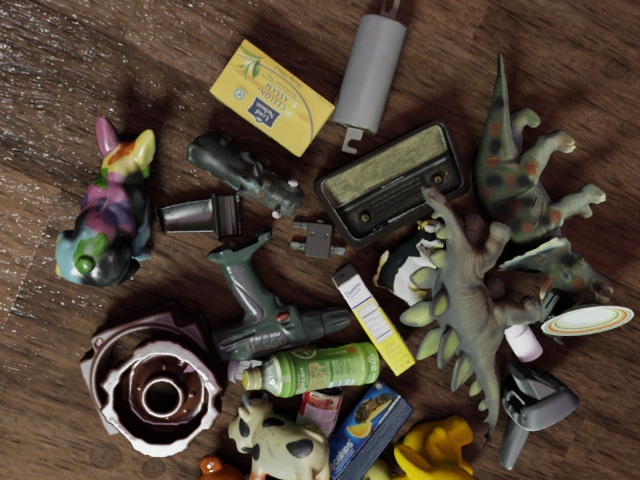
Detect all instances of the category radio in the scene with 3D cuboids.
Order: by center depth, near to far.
[{"bbox_3d":[0.115,-0.088,0.864,0.230,0.073,0.131,-27,99,0],"label":"radio"}]

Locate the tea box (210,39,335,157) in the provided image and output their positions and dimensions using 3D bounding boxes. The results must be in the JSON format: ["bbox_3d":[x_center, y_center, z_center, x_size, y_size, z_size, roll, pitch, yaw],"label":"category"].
[{"bbox_3d":[-0.073,-0.215,0.834,0.169,0.068,0.098,33,93,-9],"label":"tea box"}]

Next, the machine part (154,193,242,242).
[{"bbox_3d":[-0.196,-0.035,0.865,0.139,0.039,0.084,-2,103,-6],"label":"machine part"}]

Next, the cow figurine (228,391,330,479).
[{"bbox_3d":[-0.072,0.319,0.864,0.195,0.085,0.127,0,79,37],"label":"cow figurine"}]

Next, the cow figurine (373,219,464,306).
[{"bbox_3d":[0.162,0.021,0.889,0.098,0.068,0.167,32,93,-2],"label":"cow figurine"}]

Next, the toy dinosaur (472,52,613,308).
[{"bbox_3d":[0.323,-0.077,0.867,0.192,0.131,0.404,-36,93,0],"label":"toy dinosaur"}]

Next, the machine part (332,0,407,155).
[{"bbox_3d":[0.076,-0.254,0.837,0.079,0.079,0.243,15,98,-7],"label":"machine part"}]

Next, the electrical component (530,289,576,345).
[{"bbox_3d":[0.412,0.111,0.917,0.048,0.075,0.119,33,91,-8],"label":"electrical component"}]

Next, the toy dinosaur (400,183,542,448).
[{"bbox_3d":[0.237,0.127,0.847,0.198,0.105,0.470,-32,111,-15],"label":"toy dinosaur"}]

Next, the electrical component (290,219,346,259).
[{"bbox_3d":[-0.002,-0.003,0.890,0.094,0.021,0.063,8,97,3],"label":"electrical component"}]

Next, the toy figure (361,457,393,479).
[{"bbox_3d":[0.056,0.456,0.932,0.089,0.082,0.180,31,87,-27],"label":"toy figure"}]

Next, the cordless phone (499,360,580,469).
[{"bbox_3d":[0.345,0.309,0.899,0.089,0.146,0.184,18,94,1],"label":"cordless phone"}]

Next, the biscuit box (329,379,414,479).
[{"bbox_3d":[0.065,0.333,0.891,0.202,0.059,0.062,-48,130,-13],"label":"biscuit box"}]

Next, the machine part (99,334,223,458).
[{"bbox_3d":[-0.232,0.228,0.804,0.179,0.056,0.179,-1,97,-5],"label":"machine part"}]

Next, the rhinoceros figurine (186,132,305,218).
[{"bbox_3d":[-0.111,-0.103,0.826,0.190,0.112,0.073,32,92,0],"label":"rhinoceros figurine"}]

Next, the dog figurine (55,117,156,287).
[{"bbox_3d":[-0.305,-0.062,0.788,0.108,0.191,0.219,14,112,0],"label":"dog figurine"}]

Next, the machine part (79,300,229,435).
[{"bbox_3d":[-0.265,0.213,0.869,0.201,0.087,0.200,-18,99,-3],"label":"machine part"}]

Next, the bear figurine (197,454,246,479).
[{"bbox_3d":[-0.118,0.433,0.911,0.196,0.132,0.120,22,95,11],"label":"bear figurine"}]

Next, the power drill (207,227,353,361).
[{"bbox_3d":[-0.079,0.085,0.875,0.232,0.086,0.207,-21,106,-10],"label":"power drill"}]

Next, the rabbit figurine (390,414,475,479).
[{"bbox_3d":[0.197,0.373,0.886,0.162,0.173,0.121,8,101,-10],"label":"rabbit figurine"}]
